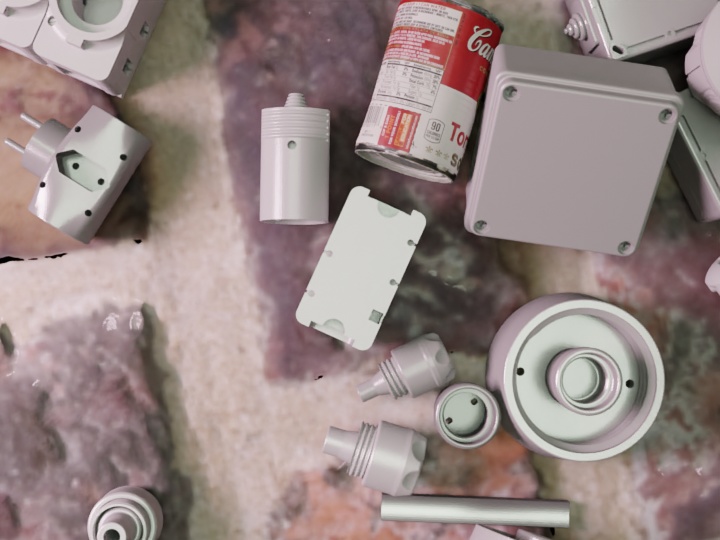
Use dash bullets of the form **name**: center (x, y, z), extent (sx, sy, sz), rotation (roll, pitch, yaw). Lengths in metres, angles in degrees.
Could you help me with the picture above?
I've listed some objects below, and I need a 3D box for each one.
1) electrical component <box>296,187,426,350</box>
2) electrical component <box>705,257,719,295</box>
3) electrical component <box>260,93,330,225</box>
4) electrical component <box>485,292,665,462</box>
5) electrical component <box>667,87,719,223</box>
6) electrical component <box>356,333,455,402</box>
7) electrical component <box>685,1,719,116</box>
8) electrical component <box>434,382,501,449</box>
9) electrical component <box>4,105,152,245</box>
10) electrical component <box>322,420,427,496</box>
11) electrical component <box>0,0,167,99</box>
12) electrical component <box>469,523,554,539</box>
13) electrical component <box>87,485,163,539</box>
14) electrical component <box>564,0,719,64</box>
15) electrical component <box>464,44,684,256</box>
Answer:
- **electrical component**: center (0.000, 0.000, 0.670), extent (0.050, 0.055, 0.089), rotation (24, 87, 0)
- **electrical component**: center (0.254, 0.015, 0.681), extent (0.048, 0.048, 0.062), rotation (-37, 96, -2)
- **electrical component**: center (-0.041, -0.070, 0.678), extent (0.043, 0.043, 0.081), rotation (1, 88, -1)
- **electrical component**: center (0.136, 0.067, 0.668), extent (0.108, 0.060, 0.108), rotation (0, 88, -1)
- **electrical component**: center (0.231, -0.073, 0.674), extent (0.062, 0.061, 0.096), rotation (-26, 88, -1)
- **electrical component**: center (0.027, 0.066, 0.679), extent (0.061, 0.035, 0.035), rotation (-25, 89, 0)
- **electrical component**: center (0.231, -0.123, 0.618), extent (0.080, 0.051, 0.080), rotation (0, 88, 0)
- **electrical component**: center (0.065, 0.089, 0.672), extent (0.040, 0.046, 0.040), rotation (0, 88, -1)
- **electrical component**: center (-0.184, -0.069, 0.675), extent (0.079, 0.043, 0.077), rotation (32, 88, 0)
- **electrical component**: center (0.008, 0.114, 0.672), extent (0.062, 0.043, 0.043), rotation (16, 88, 1)
- **electrical component**: center (-0.205, -0.182, 0.670), extent (0.150, 0.061, 0.089), rotation (23, 88, 0)
- **electrical component**: center (0.104, 0.193, 0.646), extent (0.099, 0.099, 0.064), rotation (20, 81, 0)
- **electrical component**: center (-0.145, 0.157, 0.658), extent (0.043, 0.062, 0.043), rotation (0, 88, -1)
- **electrical component**: center (0.172, -0.163, 0.676), extent (0.096, 0.061, 0.061), rotation (-19, 88, -2)
- **electrical component**: center (0.125, -0.071, 0.652), extent (0.109, 0.056, 0.108), rotation (8, 124, -1)
